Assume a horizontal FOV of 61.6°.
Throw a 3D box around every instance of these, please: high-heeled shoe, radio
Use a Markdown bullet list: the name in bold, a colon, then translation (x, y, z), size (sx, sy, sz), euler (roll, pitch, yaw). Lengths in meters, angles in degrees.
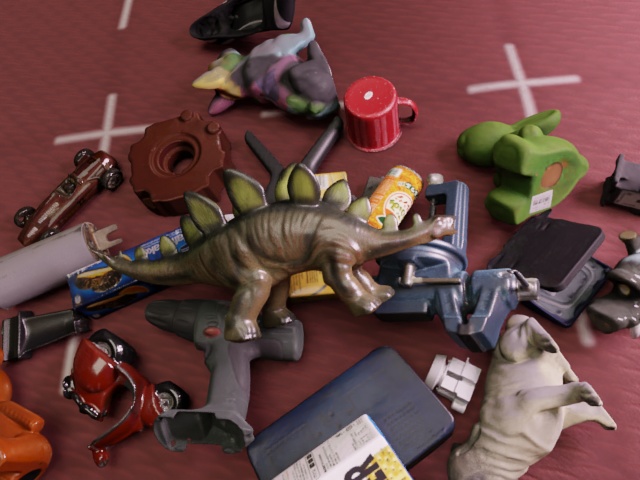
- **high-heeled shoe**: translation (-0.136, -0.383, 0.906), size (0.145, 0.249, 0.086), euler (-13, 100, -19)
- **radio**: translation (0.035, 0.241, 0.647), size (0.230, 0.073, 0.131), euler (-34, 63, -8)

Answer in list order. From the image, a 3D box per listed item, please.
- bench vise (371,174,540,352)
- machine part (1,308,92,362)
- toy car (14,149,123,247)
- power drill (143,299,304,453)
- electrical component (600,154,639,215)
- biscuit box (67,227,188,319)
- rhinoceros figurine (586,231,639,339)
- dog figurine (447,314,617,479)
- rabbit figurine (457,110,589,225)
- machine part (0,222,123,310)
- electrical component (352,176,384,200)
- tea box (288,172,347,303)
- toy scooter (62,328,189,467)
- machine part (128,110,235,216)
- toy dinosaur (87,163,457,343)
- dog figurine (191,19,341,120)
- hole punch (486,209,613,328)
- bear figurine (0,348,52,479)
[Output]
- **bench vise**: translation (0.162, 0.015, 0.683), size (0.224, 0.128, 0.240), euler (-13, 55, 39)
- **machine part**: translation (-0.410, 0.133, 0.796), size (0.139, 0.039, 0.084), euler (-13, 58, 6)
- **toy car**: translation (-0.418, -0.070, 0.886), size (0.089, 0.053, 0.202), euler (36, 75, 20)
- **power drill**: translation (-0.142, 0.161, 0.686), size (0.232, 0.085, 0.207), euler (3, 33, 4)
- **electrical component**: translation (0.446, -0.066, 0.713), size (0.119, 0.074, 0.048), euler (14, 69, 21)
- **biscuit box**: translation (-0.264, 0.046, 0.796), size (0.203, 0.062, 0.059), euler (-24, 64, -1)
- **rhinoceros figurine**: translation (0.402, 0.044, 0.658), size (0.190, 0.111, 0.073), euler (-29, 34, -20)
- **dog figurine**: translation (0.210, 0.195, 0.631), size (0.190, 0.121, 0.172), euler (-36, 29, 11)
- **rabbit figurine**: translation (0.272, -0.127, 0.750), size (0.159, 0.121, 0.170), euler (-25, 39, -13)
- **machine part**: translation (-0.417, 0.039, 0.819), size (0.243, 0.079, 0.079), euler (-24, 63, -2)
- **electrical component**: translation (0.086, -0.066, 0.808), size (0.094, 0.021, 0.063), euler (12, 68, 16)
- **tea box**: translation (-0.002, -0.002, 0.746), size (0.098, 0.068, 0.169), euler (-4, 78, 1)
- **toy scooter**: translation (-0.277, 0.214, 0.715), size (0.184, 0.075, 0.135), euler (34, 76, 18)
- **machine part**: translation (-0.227, -0.125, 0.874), size (0.179, 0.056, 0.179), euler (-4, 66, 9)
- **toy dinosaur**: translation (-0.075, 0.015, 0.648), size (0.472, 0.105, 0.198), euler (-13, 88, 14)
- **dog figurine**: translation (-0.093, -0.253, 0.884), size (0.219, 0.108, 0.191), euler (-21, 64, 5)
- **hole punch**: translation (0.299, 0.037, 0.695), size (0.142, 0.092, 0.116), euler (-47, 33, -11)
- **bear figurine**: translation (-0.444, 0.239, 0.704), size (0.120, 0.132, 0.196), euler (-45, 72, 3)
